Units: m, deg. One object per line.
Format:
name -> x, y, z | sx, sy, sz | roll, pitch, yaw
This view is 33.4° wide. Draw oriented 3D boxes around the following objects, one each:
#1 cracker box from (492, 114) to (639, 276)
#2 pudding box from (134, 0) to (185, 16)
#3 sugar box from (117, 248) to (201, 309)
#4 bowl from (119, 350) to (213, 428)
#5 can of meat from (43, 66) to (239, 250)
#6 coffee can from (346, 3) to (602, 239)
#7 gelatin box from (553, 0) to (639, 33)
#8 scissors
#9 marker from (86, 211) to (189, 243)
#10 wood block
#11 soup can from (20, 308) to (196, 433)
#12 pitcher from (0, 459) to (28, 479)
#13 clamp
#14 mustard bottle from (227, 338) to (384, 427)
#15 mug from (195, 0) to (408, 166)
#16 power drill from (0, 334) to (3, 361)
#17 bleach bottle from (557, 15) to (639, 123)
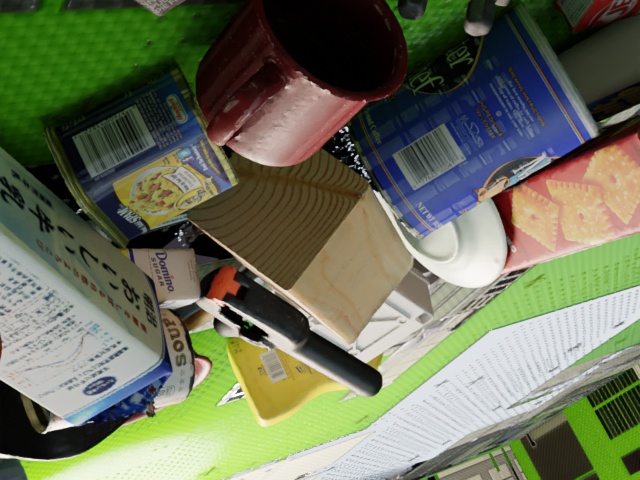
cracker box -> 0.223, -0.051, 0.786 | 0.164, 0.072, 0.214 | -27, -178, -29
pudding box -> -0.052, -0.149, 0.441 | 0.114, 0.039, 0.090 | -31, 160, 15
sugar box -> -0.174, 0.036, 0.728 | 0.094, 0.048, 0.175 | -19, 166, 37
bowl -> -0.180, 0.119, 0.949 | 0.162, 0.055, 0.162 | -23, 161, -9
can of meat -> -0.100, -0.047, 0.620 | 0.084, 0.057, 0.102 | -28, 161, -2
coffee can -> 0.103, -0.079, 0.723 | 0.140, 0.103, 0.102 | -31, 160, 15
gelatin box -> 0.207, -0.180, 0.706 | 0.073, 0.030, 0.089 | -18, 159, -22
scissors -> -0.045, 0.032, 0.954 | 0.202, 0.016, 0.096 | -31, 162, 14
marker -> -0.105, -0.019, 0.743 | 0.120, 0.020, 0.020 | -16, 159, -26
wood block -> -0.005, 0.000, 0.775 | 0.090, 0.091, 0.206 | -52, 160, -4
soup can -> -0.143, 0.085, 0.714 | 0.102, 0.068, 0.069 | -8, 154, -32
pitcher -> -0.376, 0.259, 0.942 | 0.242, 0.149, 0.145 | -10, 143, -47
clamp -> -0.051, 0.065, 0.850 | 0.036, 0.165, 0.209 | -65, 150, -13
mustard bottle -> 0.007, 0.113, 1.106 | 0.191, 0.096, 0.058 | -23, 160, -10
mug -> -0.020, -0.085, 0.558 | 0.082, 0.093, 0.117 | -40, -172, 46
power drill -> -0.205, -0.010, 0.440 | 0.184, 0.057, 0.187 | -17, 121, 4
bleach bottle -> 0.208, -0.120, 0.817 | 0.251, 0.068, 0.102 | -27, 166, 13
